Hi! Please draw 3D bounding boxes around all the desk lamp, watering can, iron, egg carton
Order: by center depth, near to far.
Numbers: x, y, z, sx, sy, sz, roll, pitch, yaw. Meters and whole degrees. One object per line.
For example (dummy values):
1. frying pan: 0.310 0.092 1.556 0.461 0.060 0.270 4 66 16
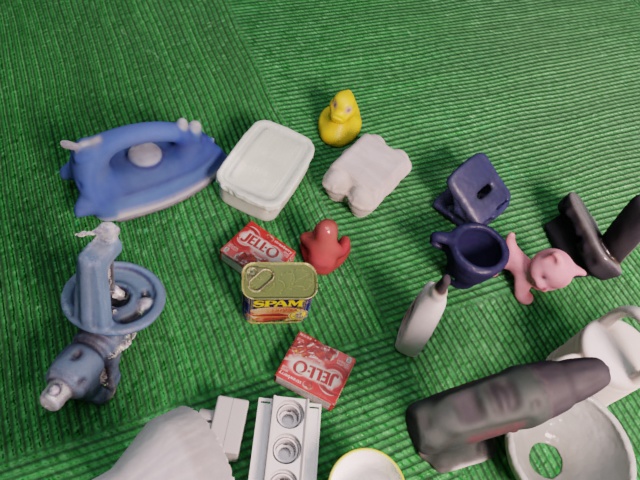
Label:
1. desk lamp: -0.190 0.274 0.567 0.204 0.213 0.117 -27 65 -24
2. watering can: 0.394 0.152 0.764 0.173 0.194 0.100 -26 65 -24
3. iron: -0.256 -0.129 0.863 0.259 0.141 0.118 -21 63 -22
4. egg carton: 0.078 -0.111 0.954 0.107 0.069 0.150 35 58 13

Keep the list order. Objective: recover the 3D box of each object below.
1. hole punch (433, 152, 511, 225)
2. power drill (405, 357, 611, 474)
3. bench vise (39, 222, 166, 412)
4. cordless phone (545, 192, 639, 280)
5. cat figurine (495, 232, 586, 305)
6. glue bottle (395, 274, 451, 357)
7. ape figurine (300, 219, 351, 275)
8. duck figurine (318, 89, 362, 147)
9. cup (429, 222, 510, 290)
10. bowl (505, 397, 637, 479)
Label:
1. hole punch: 0.261 -0.077 0.952 0.101 0.091 0.109 42 60 17
2. power drill: 0.201 0.209 0.683 0.230 0.208 0.075 -11 59 -16
3. bench vise: -0.251 0.091 0.672 0.121 0.220 0.207 5 56 -6
4. cordless phone: 0.449 -0.032 0.899 0.094 0.185 0.147 -9 59 -15
5. cat figurine: 0.329 0.037 0.873 0.127 0.118 0.067 41 60 16
6. glue bottle: 0.144 0.092 0.771 0.037 0.173 0.078 19 56 3
7. ape figurine: 0.008 0.003 0.853 0.077 0.092 0.076 22 56 5
8. duck figurine: 0.041 -0.229 1.014 0.077 0.086 0.105 21 56 4
9. cup: 0.214 0.030 0.871 0.117 0.095 0.092 17 56 1
10. bowl: 0.309 0.278 0.738 0.167 0.075 0.167 5 56 -7
